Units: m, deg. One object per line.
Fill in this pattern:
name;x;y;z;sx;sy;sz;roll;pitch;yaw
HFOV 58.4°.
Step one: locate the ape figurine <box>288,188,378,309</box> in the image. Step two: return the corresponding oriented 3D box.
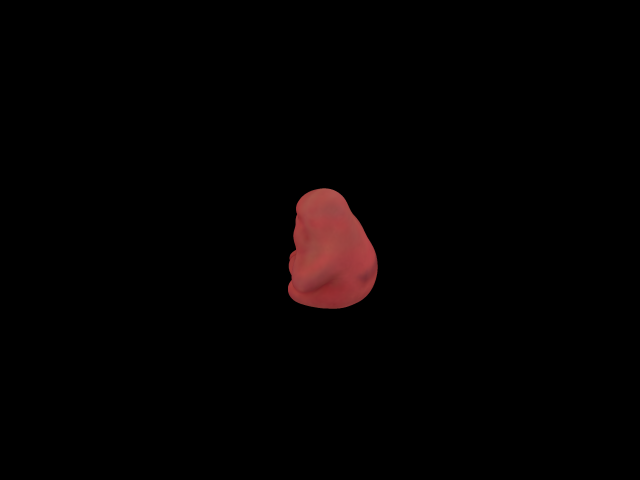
ape figurine;0.004;0.001;0.400;0.076;0.092;0.078;22;49;21
